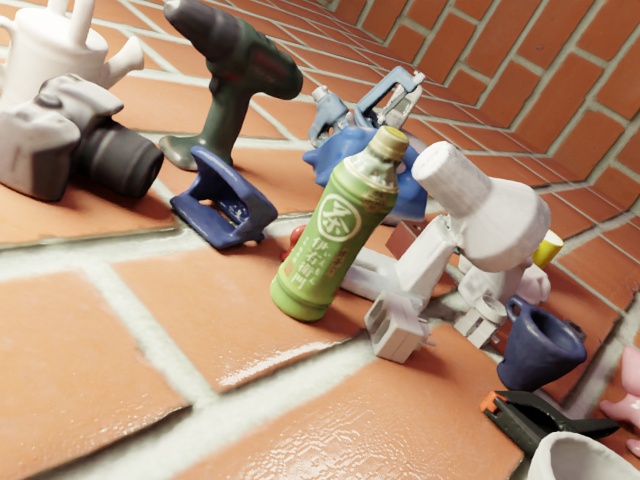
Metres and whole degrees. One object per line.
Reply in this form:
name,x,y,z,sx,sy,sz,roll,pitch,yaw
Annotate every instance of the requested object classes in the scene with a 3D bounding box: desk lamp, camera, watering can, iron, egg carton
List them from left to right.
watering can,-0.295,-0.228,0.669,0.100,0.194,0.173,39,27,18
camera,-0.242,-0.102,0.607,0.137,0.100,0.143,27,26,-6
iron,0.108,-0.115,0.958,0.259,0.141,0.118,15,30,-30
desk lamp,0.154,-0.008,0.731,0.204,0.213,0.118,21,27,-19
egg carton,0.304,0.056,0.942,0.107,0.069,0.150,-4,42,-50

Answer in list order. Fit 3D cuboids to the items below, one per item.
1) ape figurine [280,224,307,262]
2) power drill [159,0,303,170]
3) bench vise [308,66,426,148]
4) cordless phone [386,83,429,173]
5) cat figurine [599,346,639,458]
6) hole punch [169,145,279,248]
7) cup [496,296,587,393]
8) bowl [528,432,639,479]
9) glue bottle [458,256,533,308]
ape figurine,0.006,0.002,0.694,0.076,0.092,0.077,13,30,-32
power drill,-0.134,-0.196,0.767,0.230,0.208,0.075,0,39,-47
bench vise,0.085,-0.242,1.071,0.207,0.219,0.121,28,25,-6
cordless phone,0.180,-0.226,1.185,0.147,0.185,0.094,29,25,-3
cat figurine,0.439,0.208,0.756,0.067,0.117,0.127,18,28,-25
hole punch,-0.106,-0.056,0.680,0.108,0.091,0.101,41,27,20
cup,0.257,0.136,0.717,0.092,0.095,0.117,7,34,-40
bowl,0.244,0.259,0.505,0.168,0.074,0.167,25,26,-13
glue bottle,0.273,0.032,0.831,0.037,0.173,0.078,13,30,-32
